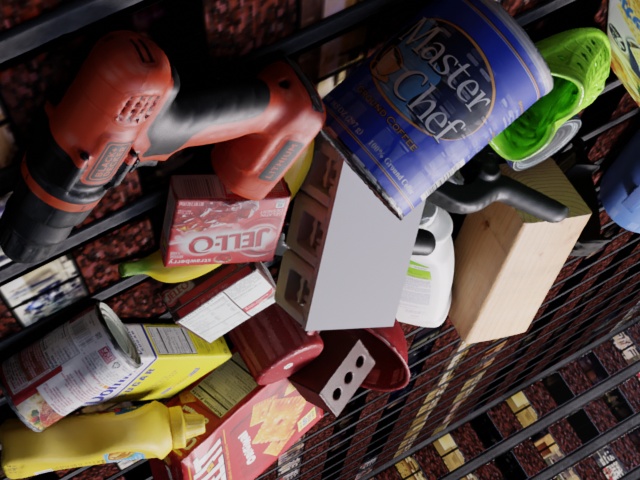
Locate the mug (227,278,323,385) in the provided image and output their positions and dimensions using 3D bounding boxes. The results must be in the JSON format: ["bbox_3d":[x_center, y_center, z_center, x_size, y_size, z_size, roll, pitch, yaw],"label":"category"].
[{"bbox_3d":[-0.041,0.090,1.105,0.117,0.081,0.093,-41,159,27],"label":"mug"}]

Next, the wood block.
[{"bbox_3d":[0.213,0.016,1.216,0.090,0.091,0.206,-9,141,-23],"label":"wood block"}]

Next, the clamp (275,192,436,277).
[{"bbox_3d":[-0.006,0.001,0.972,0.165,0.036,0.209,-18,159,25],"label":"clamp"}]

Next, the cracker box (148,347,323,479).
[{"bbox_3d":[-0.089,0.203,1.190,0.213,0.072,0.164,-39,148,-29],"label":"cracker box"}]

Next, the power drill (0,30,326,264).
[{"bbox_3d":[-0.099,-0.054,0.678,0.187,0.057,0.185,-11,153,-47],"label":"power drill"}]

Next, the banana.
[{"bbox_3d":[-0.069,-0.019,0.851,0.198,0.037,0.069,-38,161,17],"label":"banana"}]

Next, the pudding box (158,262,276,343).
[{"bbox_3d":[-0.090,0.050,0.995,0.090,0.039,0.113,-32,160,0],"label":"pudding box"}]

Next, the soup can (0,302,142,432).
[{"bbox_3d":[-0.210,0.106,0.898,0.102,0.068,0.068,-33,162,-1],"label":"soup can"}]

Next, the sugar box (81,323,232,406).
[{"bbox_3d":[-0.170,0.120,1.030,0.093,0.048,0.176,-36,164,21],"label":"sugar box"}]

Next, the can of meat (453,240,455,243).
[{"bbox_3d":[0.195,0.025,1.357,0.084,0.057,0.102,-29,161,-1],"label":"can of meat"}]

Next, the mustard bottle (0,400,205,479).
[{"bbox_3d":[-0.208,0.191,1.035,0.191,0.058,0.096,-6,167,-9],"label":"mustard bottle"}]

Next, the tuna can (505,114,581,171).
[{"bbox_3d":[0.223,-0.109,1.090,0.086,0.034,0.086,-28,161,-11],"label":"tuna can"}]

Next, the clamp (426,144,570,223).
[{"bbox_3d":[0.158,-0.057,0.999,0.171,0.120,0.039,-18,166,-25],"label":"clamp"}]

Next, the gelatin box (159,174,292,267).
[{"bbox_3d":[-0.072,-0.015,0.804,0.089,0.030,0.073,-2,138,-20],"label":"gelatin box"}]

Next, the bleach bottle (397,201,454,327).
[{"bbox_3d":[0.104,0.018,1.137,0.102,0.068,0.251,12,157,4],"label":"bleach bottle"}]

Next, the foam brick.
[{"bbox_3d":[0.013,0.140,1.153,0.078,0.051,0.053,-53,137,-19],"label":"foam brick"}]

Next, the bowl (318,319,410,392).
[{"bbox_3d":[0.039,0.105,1.222,0.055,0.162,0.162,-59,176,-29],"label":"bowl"}]

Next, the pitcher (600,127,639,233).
[{"bbox_3d":[0.436,-0.095,1.323,0.149,0.145,0.243,3,157,-9],"label":"pitcher"}]

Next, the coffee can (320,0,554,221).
[{"bbox_3d":[0.075,-0.097,0.744,0.140,0.103,0.102,-41,161,2],"label":"coffee can"}]
